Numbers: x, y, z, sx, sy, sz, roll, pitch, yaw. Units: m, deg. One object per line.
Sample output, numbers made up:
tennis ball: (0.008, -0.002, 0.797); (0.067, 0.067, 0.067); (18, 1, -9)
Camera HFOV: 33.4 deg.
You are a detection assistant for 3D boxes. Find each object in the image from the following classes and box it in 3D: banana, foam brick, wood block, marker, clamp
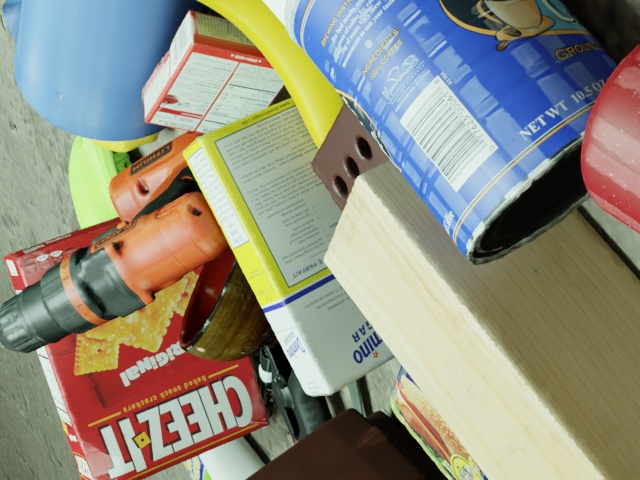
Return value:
banana: (-0.037, -0.120, 0.626); (0.197, 0.069, 0.037); (36, -176, -23)
foam brick: (0.037, -0.050, 0.601); (0.053, 0.051, 0.078); (56, 153, 14)
wood block: (0.103, 0.050, 0.533); (0.206, 0.090, 0.090); (52, 152, 19)
marker: (-0.047, 0.129, 0.947); (0.020, 0.020, 0.121); (47, 149, 28)
clamp: (-0.014, 0.116, 0.850); (0.120, 0.039, 0.171); (-130, 20, -58)

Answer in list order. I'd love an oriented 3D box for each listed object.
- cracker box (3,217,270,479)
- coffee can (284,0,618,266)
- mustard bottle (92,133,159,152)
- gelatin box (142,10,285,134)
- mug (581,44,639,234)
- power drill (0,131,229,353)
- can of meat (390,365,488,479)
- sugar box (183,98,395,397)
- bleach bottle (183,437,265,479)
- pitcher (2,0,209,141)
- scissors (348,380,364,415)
cracker box: (-0.154, 0.087, 0.913); (0.072, 0.164, 0.214); (-4, 105, 67)
coffee can: (0.065, -0.074, 0.474); (0.140, 0.102, 0.103); (53, 152, 17)
mustard bottle: (-0.183, -0.173, 0.870); (0.096, 0.058, 0.191); (40, 146, 52)
gelatin box: (-0.066, -0.104, 0.688); (0.089, 0.073, 0.030); (-46, 44, 48)
mug: (0.154, -0.039, 0.380); (0.082, 0.093, 0.117); (42, 116, 45)
power drill: (-0.136, -0.002, 0.772); (0.057, 0.185, 0.187); (57, -163, -21)
can of meat: (0.091, 0.097, 0.637); (0.102, 0.057, 0.084); (50, 154, 24)
sugar box: (-0.005, 0.001, 0.676); (0.176, 0.093, 0.048); (65, 155, -3)
bleach bottle: (-0.115, 0.213, 1.098); (0.251, 0.068, 0.103); (50, 150, 29)
pitcher: (-0.117, -0.180, 0.691); (0.243, 0.149, 0.145); (117, 137, -54)
scissors: (0.008, 0.073, 0.804); (0.096, 0.016, 0.202); (41, 146, 39)
